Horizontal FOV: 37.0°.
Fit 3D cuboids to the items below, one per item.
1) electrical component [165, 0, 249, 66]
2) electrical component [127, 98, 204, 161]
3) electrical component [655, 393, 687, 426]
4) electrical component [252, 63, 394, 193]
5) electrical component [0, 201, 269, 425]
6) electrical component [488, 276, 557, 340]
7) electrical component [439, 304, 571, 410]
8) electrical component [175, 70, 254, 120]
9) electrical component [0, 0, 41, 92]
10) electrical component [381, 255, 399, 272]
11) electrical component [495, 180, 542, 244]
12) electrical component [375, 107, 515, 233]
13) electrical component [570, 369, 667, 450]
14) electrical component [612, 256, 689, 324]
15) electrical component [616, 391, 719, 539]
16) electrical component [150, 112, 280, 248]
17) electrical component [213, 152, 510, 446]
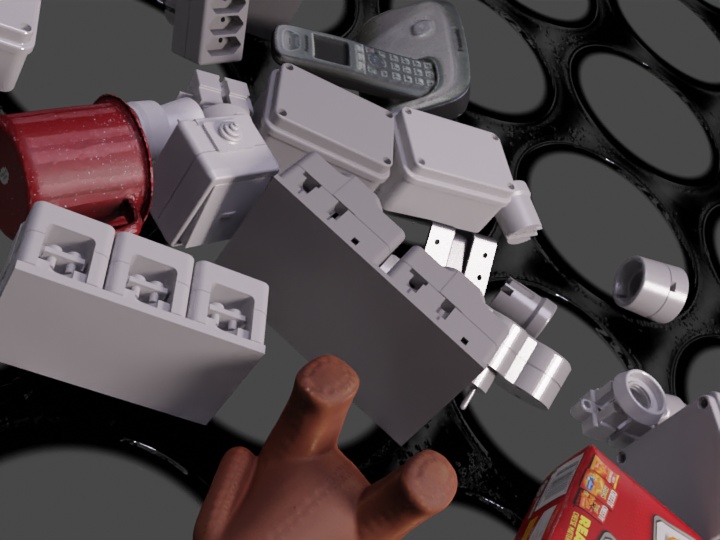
[{"bbox_3d":[-0.136,-0.214,0.896,0.077,0.065,0.047,30,32,34],"label":"electrical component"},{"bbox_3d":[-0.149,-0.104,0.797,0.055,0.045,0.045,-13,63,-43],"label":"electrical component"},{"bbox_3d":[0.264,0.123,0.914,0.061,0.035,0.035,14,47,-30],"label":"electrical component"},{"bbox_3d":[-0.032,-0.109,0.880,0.113,0.057,0.078,23,44,-19],"label":"electrical component"},{"bbox_3d":[-0.142,0.026,0.652,0.150,0.089,0.061,21,44,-21],"label":"electrical component"},{"bbox_3d":[0.134,0.032,0.894,0.046,0.040,0.040,36,40,5],"label":"electrical component"},{"bbox_3d":[0.089,0.069,0.817,0.138,0.052,0.073,35,80,-15],"label":"electrical component"},{"bbox_3d":[-0.111,-0.120,0.841,0.066,0.048,0.055,11,41,-30],"label":"electrical component"},{"bbox_3d":[-0.287,-0.184,0.755,0.113,0.057,0.078,16,46,-26],"label":"electrical component"},{"bbox_3d":[0.000,0.000,0.818,0.062,0.043,0.043,25,43,-15],"label":"electrical component"},{"bbox_3d":[0.140,-0.052,0.973,0.040,0.040,0.046,-2,61,-38],"label":"electrical component"},{"bbox_3d":[0.071,-0.087,0.938,0.113,0.057,0.078,12,48,-29],"label":"electrical component"},{"bbox_3d":[0.214,0.112,0.870,0.066,0.055,0.048,24,43,-18],"label":"electrical component"},{"bbox_3d":[0.268,0.017,0.997,0.047,0.055,0.055,18,45,-19],"label":"electrical component"},{"bbox_3d":[0.260,0.167,0.816,0.056,0.108,0.108,18,45,-28],"label":"electrical component"},{"bbox_3d":[-0.103,-0.065,0.757,0.062,0.096,0.061,-14,65,-43],"label":"electrical component"},{"bbox_3d":[0.000,0.018,0.754,0.186,0.105,0.060,42,41,2],"label":"electrical component"}]
